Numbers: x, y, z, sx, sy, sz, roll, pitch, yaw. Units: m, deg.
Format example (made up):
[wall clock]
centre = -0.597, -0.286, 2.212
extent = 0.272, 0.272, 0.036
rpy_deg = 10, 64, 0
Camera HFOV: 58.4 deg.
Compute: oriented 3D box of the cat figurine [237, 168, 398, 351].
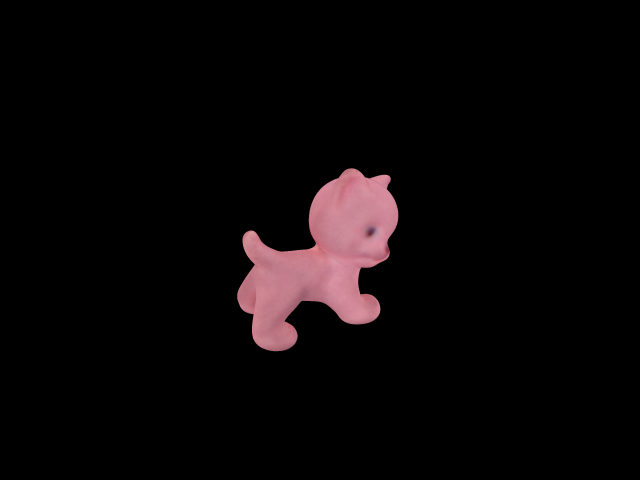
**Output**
[cat figurine]
centre = 0.004, 0.001, 0.400
extent = 0.128, 0.118, 0.067
rpy_deg = -16, 37, -22
